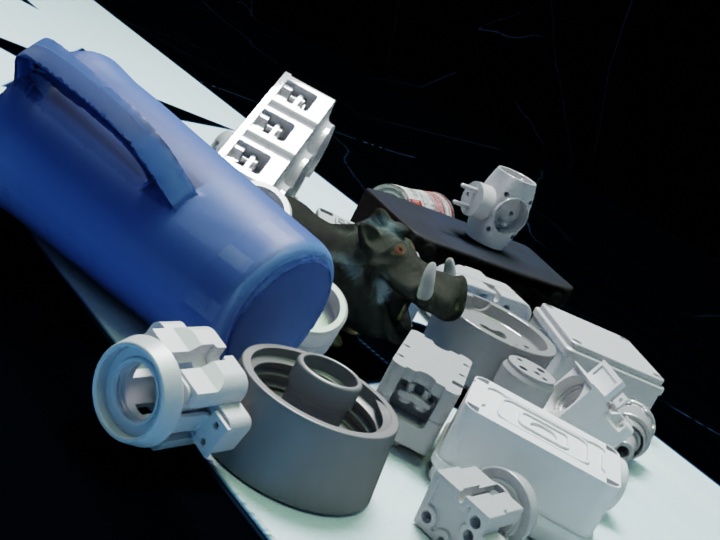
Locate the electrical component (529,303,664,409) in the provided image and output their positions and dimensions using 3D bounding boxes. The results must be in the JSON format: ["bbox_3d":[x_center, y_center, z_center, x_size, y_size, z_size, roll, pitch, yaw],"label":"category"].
[{"bbox_3d":[0.219,0.091,1.032,0.109,0.056,0.108,23,15,-14],"label":"electrical component"}]

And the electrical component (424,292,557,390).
[{"bbox_3d":[0.102,0.068,0.897,0.108,0.060,0.108,25,14,-7],"label":"electrical component"}]

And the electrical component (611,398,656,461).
[{"bbox_3d":[0.222,0.139,0.898,0.048,0.048,0.062,29,22,7],"label":"electrical component"}]

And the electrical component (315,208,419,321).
[{"bbox_3d":[0.000,0.000,0.966,0.109,0.056,0.108,24,15,-11],"label":"electrical component"}]

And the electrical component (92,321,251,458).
[{"bbox_3d":[-0.101,0.062,0.564,0.078,0.058,0.057,50,25,24],"label":"electrical component"}]

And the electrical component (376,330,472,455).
[{"bbox_3d":[0.038,0.085,0.735,0.050,0.055,0.089,28,14,5],"label":"electrical component"}]

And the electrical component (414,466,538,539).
[{"bbox_3d":[0.070,0.140,0.623,0.055,0.048,0.066,0,29,-45],"label":"electrical component"}]

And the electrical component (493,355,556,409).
[{"bbox_3d":[0.120,0.100,0.829,0.045,0.055,0.045,25,14,-7],"label":"electrical component"}]

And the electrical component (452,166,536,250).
[{"bbox_3d":[0.130,-0.068,1.101,0.079,0.077,0.044,16,19,-30],"label":"electrical component"}]

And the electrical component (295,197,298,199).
[{"bbox_3d":[-0.101,-0.088,1.085,0.079,0.063,0.121,26,14,-2],"label":"electrical component"}]

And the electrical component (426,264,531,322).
[{"bbox_3d":[0.110,0.034,1.045,0.095,0.053,0.059,19,16,-28],"label":"electrical component"}]

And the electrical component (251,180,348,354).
[{"bbox_3d":[-0.065,0.008,0.800,0.052,0.073,0.138,-18,66,-31],"label":"electrical component"}]

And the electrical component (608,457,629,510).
[{"bbox_3d":[0.155,0.143,0.771,0.078,0.040,0.040,24,15,-10],"label":"electrical component"}]

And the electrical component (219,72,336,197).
[{"bbox_3d":[-0.081,-0.093,0.956,0.062,0.089,0.150,29,46,2],"label":"electrical component"}]

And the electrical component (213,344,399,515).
[{"bbox_3d":[-0.029,0.083,0.616,0.108,0.060,0.108,25,14,-7],"label":"electrical component"}]

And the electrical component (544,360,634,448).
[{"bbox_3d":[0.179,0.116,0.855,0.064,0.081,0.042,46,9,-19],"label":"electrical component"}]

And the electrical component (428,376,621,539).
[{"bbox_3d":[0.108,0.128,0.705,0.113,0.057,0.078,28,15,6],"label":"electrical component"}]

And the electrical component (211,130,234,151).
[{"bbox_3d":[-0.134,-0.121,1.181,0.062,0.048,0.048,28,13,-26],"label":"electrical component"}]
